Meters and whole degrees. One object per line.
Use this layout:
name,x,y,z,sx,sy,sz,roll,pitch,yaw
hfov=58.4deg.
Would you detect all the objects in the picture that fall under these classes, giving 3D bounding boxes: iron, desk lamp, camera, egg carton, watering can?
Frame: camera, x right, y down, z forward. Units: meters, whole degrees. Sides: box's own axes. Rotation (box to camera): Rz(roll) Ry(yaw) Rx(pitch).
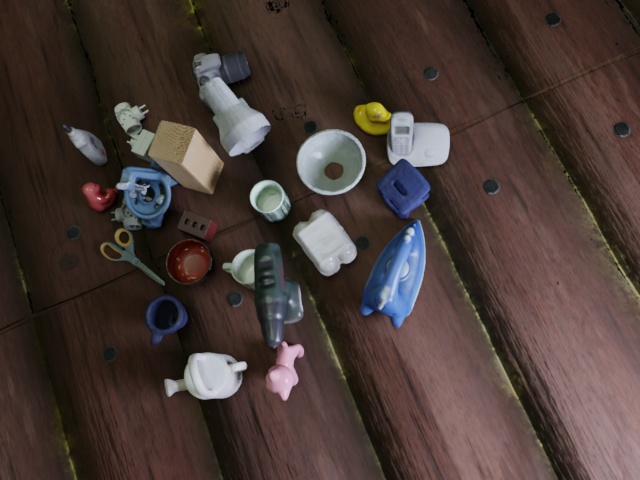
iron,0.174,0.055,1.271,0.118,0.141,0.258,19,79,12
desk lamp,-0.202,-0.284,1.370,0.118,0.214,0.203,-36,74,-2
camera,-0.250,-0.425,1.470,0.136,0.101,0.143,-17,74,4
egg carton,0.012,0.005,1.343,0.107,0.069,0.150,-38,74,-2
watering can,-0.249,0.299,1.242,0.173,0.194,0.101,-39,74,-3

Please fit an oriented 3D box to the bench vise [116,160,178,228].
bench vise,-0.417,-0.150,1.363,0.121,0.220,0.207,-5,75,7

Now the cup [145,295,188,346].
cup,-0.352,0.192,1.334,0.091,0.095,0.118,16,79,12

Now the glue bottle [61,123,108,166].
glue bottle,-0.596,-0.250,1.437,0.037,0.173,0.078,-29,74,0

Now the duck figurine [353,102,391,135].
duck figurine,0.130,-0.307,1.396,0.104,0.086,0.077,25,81,13

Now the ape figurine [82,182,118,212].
ape figurine,-0.563,-0.117,1.442,0.077,0.092,0.076,30,82,14

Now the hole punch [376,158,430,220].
hole punch,0.194,-0.118,1.337,0.101,0.091,0.108,-39,74,-3

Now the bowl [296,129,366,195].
bowl,0.030,-0.178,1.384,0.167,0.075,0.167,-2,76,8

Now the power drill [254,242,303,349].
power drill,-0.093,0.128,1.255,0.075,0.208,0.229,-11,75,5

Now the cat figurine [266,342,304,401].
cat figurine,-0.083,0.285,1.262,0.067,0.118,0.128,6,77,10

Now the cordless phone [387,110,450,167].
cordless phone,0.225,-0.241,1.315,0.147,0.185,0.094,-3,76,8
